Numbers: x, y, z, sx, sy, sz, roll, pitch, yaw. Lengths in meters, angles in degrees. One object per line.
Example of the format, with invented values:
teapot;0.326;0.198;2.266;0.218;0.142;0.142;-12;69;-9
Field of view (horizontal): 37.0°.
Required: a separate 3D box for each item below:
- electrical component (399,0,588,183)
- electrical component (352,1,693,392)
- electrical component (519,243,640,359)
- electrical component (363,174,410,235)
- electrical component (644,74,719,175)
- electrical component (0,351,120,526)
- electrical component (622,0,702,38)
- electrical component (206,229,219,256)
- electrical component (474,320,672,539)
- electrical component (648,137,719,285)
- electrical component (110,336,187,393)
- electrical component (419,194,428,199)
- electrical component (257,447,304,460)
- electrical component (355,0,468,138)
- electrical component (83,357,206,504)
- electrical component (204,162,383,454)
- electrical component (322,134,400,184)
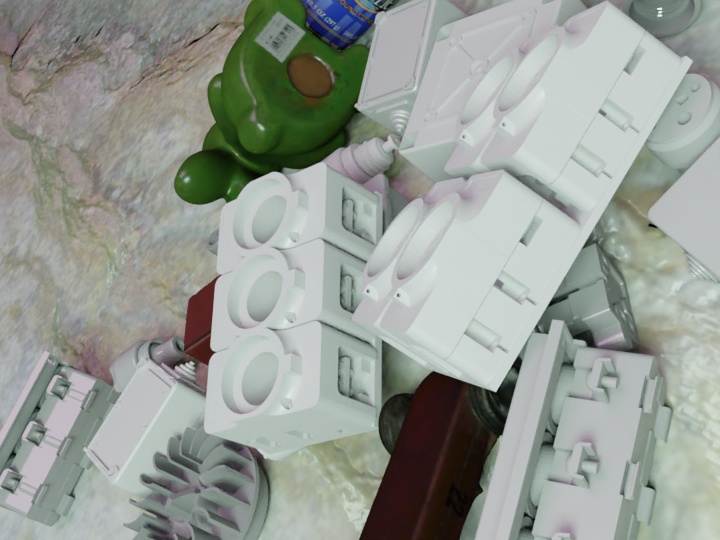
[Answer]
electrical component;0.091;-0.112;0.682;0.109;0.056;0.108;-9;54;47
electrical component;0.074;-0.039;0.550;0.186;0.060;0.105;-58;13;-7
electrical component;0.108;0.023;0.556;0.055;0.048;0.066;-25;43;25
electrical component;0.000;0.000;0.702;0.100;0.048;0.099;-33;39;28
electrical component;0.173;-0.067;0.545;0.045;0.055;0.045;-31;41;30
electrical component;-0.249;0.137;0.864;0.063;0.078;0.121;17;72;24
electrical component;0.179;-0.173;0.640;0.045;0.045;0.055;-23;45;38
electrical component;-0.086;-0.007;0.799;0.048;0.062;0.048;-31;41;31
electrical component;0.098;0.096;0.487;0.063;0.078;0.121;6;64;28
electrical component;0.196;-0.026;0.488;0.099;0.048;0.099;-48;35;10
electrical component;-0.161;0.073;0.837;0.062;0.043;0.043;-33;39;26
electrical component;0.056;-0.008;0.627;0.081;0.064;0.042;-58;19;-7
electrical component;-0.036;0.089;0.675;0.078;0.040;0.040;-33;39;29
electrical component;0.044;-0.136;0.762;0.062;0.061;0.096;-10;61;48
electrical component;-0.137;0.110;0.760;0.062;0.061;0.096;23;80;55
electrical component;-0.040;0.022;0.634;0.089;0.062;0.150;-19;58;36
electrical component;-0.003;-0.071;0.775;0.078;0.040;0.040;-34;39;27
